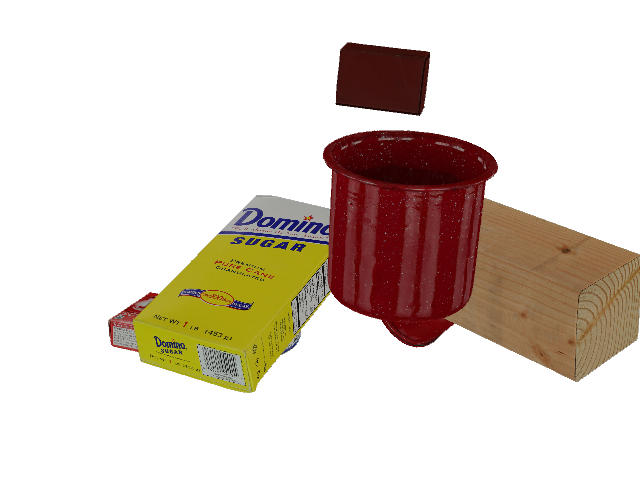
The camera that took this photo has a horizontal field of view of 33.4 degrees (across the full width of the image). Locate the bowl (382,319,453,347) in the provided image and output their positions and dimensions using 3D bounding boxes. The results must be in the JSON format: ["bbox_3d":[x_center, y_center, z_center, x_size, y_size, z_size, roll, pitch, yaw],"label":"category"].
[{"bbox_3d":[0.126,0.040,1.224,0.055,0.162,0.161,-11,-7,41],"label":"bowl"}]

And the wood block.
[{"bbox_3d":[0.175,0.033,0.966,0.090,0.090,0.206,-25,34,-34],"label":"wood block"}]

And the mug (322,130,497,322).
[{"bbox_3d":[0.049,-0.012,0.594,0.093,0.081,0.117,9,24,14],"label":"mug"}]

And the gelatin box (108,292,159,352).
[{"bbox_3d":[-0.135,0.077,0.966,0.089,0.030,0.073,9,20,20],"label":"gelatin box"}]

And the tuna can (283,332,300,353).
[{"bbox_3d":[-0.063,0.092,1.191,0.086,0.034,0.086,1,36,-1],"label":"tuna can"}]

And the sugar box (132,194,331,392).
[{"bbox_3d":[-0.048,0.032,0.780,0.093,0.048,0.176,13,41,23],"label":"sugar box"}]

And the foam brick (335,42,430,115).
[{"bbox_3d":[0.056,-0.145,0.953,0.078,0.051,0.053,9,18,8],"label":"foam brick"}]
